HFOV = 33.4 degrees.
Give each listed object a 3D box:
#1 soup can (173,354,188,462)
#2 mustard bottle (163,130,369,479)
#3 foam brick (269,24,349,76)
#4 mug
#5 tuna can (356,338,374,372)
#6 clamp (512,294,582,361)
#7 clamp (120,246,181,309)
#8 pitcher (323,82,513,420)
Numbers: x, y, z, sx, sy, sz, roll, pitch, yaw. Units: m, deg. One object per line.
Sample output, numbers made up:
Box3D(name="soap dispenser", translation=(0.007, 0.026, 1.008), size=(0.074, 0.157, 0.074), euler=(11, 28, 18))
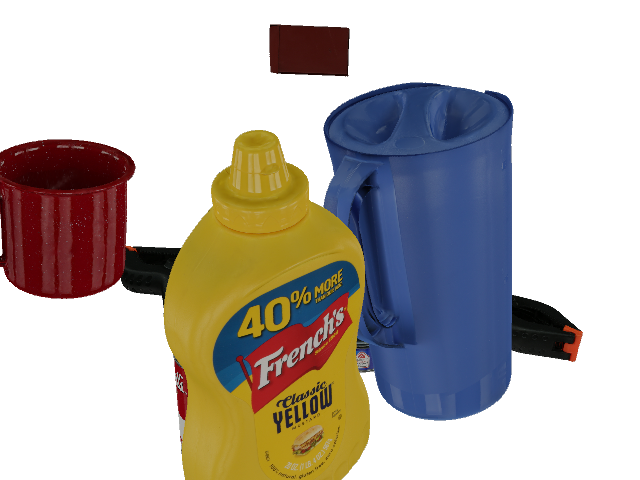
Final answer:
Box3D(name="soup can", translation=(-0.080, 0.132, 0.853), size=(0.068, 0.102, 0.068), euler=(-1, 22, 0))
Box3D(name="mustard bottle", translation=(-0.023, 0.038, 0.484), size=(0.096, 0.192, 0.058), euler=(-23, 39, -27))
Box3D(name="foam brick", translation=(-0.012, -0.202, 1.131), size=(0.078, 0.051, 0.053), euler=(0, 12, -12))
Box3D(name="mug", translation=(-0.182, -0.012, 0.709), size=(0.117, 0.081, 0.093), euler=(-10, 29, -29))
Box3D(name="tuna can", translation=(0.040, 0.104, 1.151), size=(0.086, 0.034, 0.086), euler=(0, 30, 0))
Box3D(name="clamp", translation=(0.164, 0.063, 0.994), size=(0.172, 0.039, 0.120), euler=(21, 32, 21))
Box3D(name="clamp", translation=(-0.142, 0.039, 1.067), size=(0.210, 0.036, 0.164), euler=(11, 21, 38))
Box3D(name="pitcher", translation=(0.076, 0.016, 0.795), size=(0.149, 0.243, 0.145), euler=(-11, 28, -4))
